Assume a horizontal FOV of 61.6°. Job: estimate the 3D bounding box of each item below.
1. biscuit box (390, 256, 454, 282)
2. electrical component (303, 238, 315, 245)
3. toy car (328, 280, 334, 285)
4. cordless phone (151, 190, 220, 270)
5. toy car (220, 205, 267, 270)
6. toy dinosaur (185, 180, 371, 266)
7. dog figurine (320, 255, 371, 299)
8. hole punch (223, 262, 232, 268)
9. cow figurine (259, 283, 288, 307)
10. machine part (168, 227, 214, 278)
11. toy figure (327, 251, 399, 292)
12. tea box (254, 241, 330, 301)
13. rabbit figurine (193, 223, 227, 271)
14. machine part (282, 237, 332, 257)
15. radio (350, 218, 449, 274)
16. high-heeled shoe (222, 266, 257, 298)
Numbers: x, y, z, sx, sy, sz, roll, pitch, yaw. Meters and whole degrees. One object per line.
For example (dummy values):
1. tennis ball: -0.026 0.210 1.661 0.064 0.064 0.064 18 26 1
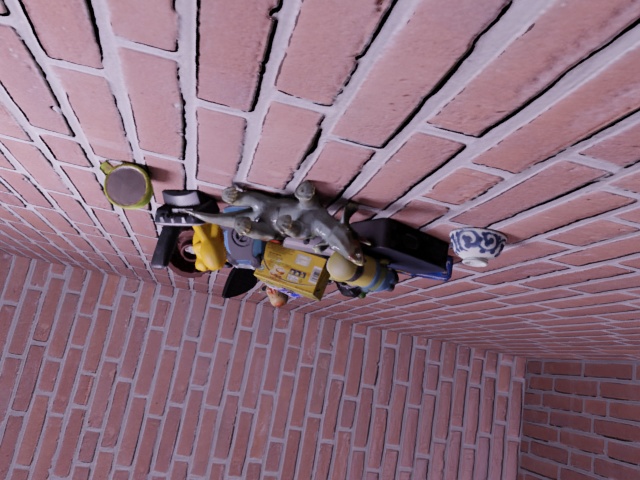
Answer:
1. biscuit box: 0.242 0.060 1.400 0.203 0.059 0.062 9 166 3
2. electrical component: -0.039 -0.025 1.220 0.063 0.094 0.021 8 131 4
3. toy car: -0.040 0.080 1.612 0.202 0.089 0.053 16 129 -29
4. cordless phone: -0.324 -0.018 1.241 0.147 0.184 0.088 3 160 28
5. toy car: -0.169 -0.015 1.280 0.109 0.161 0.103 2 -158 16
6. toy dinosaur: -0.076 -0.041 1.135 0.405 0.131 0.192 9 167 31
7. dog figurine: 0.092 0.091 1.425 0.108 0.192 0.219 -30 152 2
8. hole punch: -0.299 0.023 1.631 0.142 0.092 0.116 5 -166 8
9. cow figurine: -0.132 0.107 1.598 0.085 0.195 0.127 -20 151 13
10. machine part: -0.361 0.027 1.523 0.179 0.056 0.179 -2 127 -3
11. toy figure: 0.099 0.067 1.195 0.180 0.082 0.089 22 166 -26
12. tea box: -0.064 0.076 1.320 0.170 0.098 0.068 18 166 24
13. rabbit figurine: -0.270 0.012 1.387 0.122 0.162 0.173 -6 -159 -9
14. machine part: -0.003 -0.004 1.289 0.243 0.079 0.079 12 166 -6
15. radio: 0.186 0.018 1.255 0.229 0.073 0.131 18 163 -34
16. high-heeled shoe: -0.225 0.078 1.508 0.145 0.249 0.086 -8 118 45
